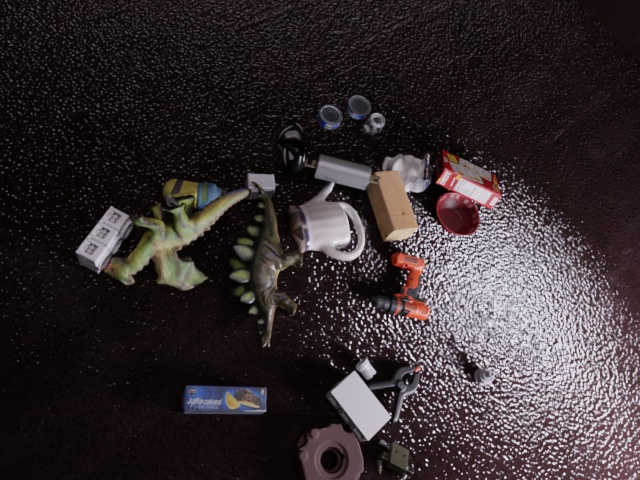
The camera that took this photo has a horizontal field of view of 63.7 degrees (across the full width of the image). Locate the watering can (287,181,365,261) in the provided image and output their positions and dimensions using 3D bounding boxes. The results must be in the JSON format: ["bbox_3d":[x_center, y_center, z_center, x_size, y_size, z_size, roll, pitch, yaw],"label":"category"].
[{"bbox_3d":[0.005,-0.078,1.559,0.225,0.101,0.355,-6,54,-20],"label":"watering can"}]

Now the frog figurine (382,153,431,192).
[{"bbox_3d":[0.290,-0.224,1.731,0.159,0.121,0.139,-1,70,21],"label":"frog figurine"}]

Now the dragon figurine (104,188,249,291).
[{"bbox_3d":[-0.366,0.012,1.377,0.412,0.123,0.240,-13,104,-20],"label":"dragon figurine"}]
